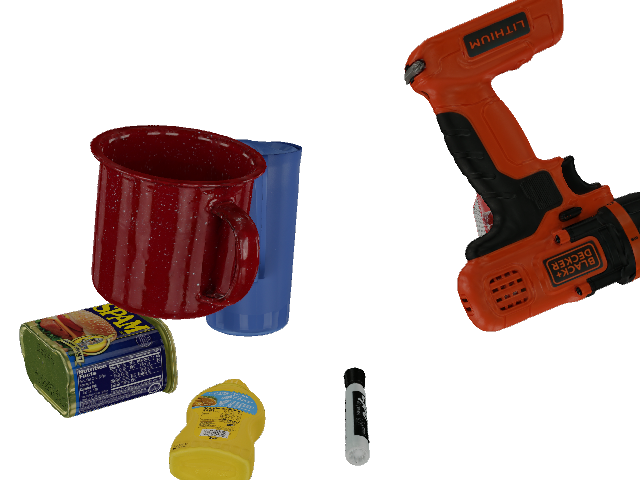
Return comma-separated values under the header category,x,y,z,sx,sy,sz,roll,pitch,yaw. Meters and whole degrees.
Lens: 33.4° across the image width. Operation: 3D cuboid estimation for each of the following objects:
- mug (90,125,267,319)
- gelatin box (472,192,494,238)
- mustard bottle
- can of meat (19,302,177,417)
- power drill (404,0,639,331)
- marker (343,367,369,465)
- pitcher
category,x,y,z,sx,sy,sz,roll,pitch,yaw
mug,-0.072,-0.005,0.571,0.093,0.081,0.117,-12,31,-43
gelatin box,0.169,-0.003,0.878,0.073,0.089,0.030,-3,-34,-4
mustard bottle,-0.117,0.223,1.295,0.096,0.058,0.191,4,23,5
can of meat,-0.168,0.086,0.798,0.083,0.057,0.102,-13,21,-32
power drill,0.148,-0.057,0.664,0.184,0.187,0.057,-23,-2,-6
marker,0.029,0.142,0.884,0.020,0.020,0.121,0,25,1
pitcher,-0.091,-0.004,1.352,0.145,0.243,0.148,10,16,35
